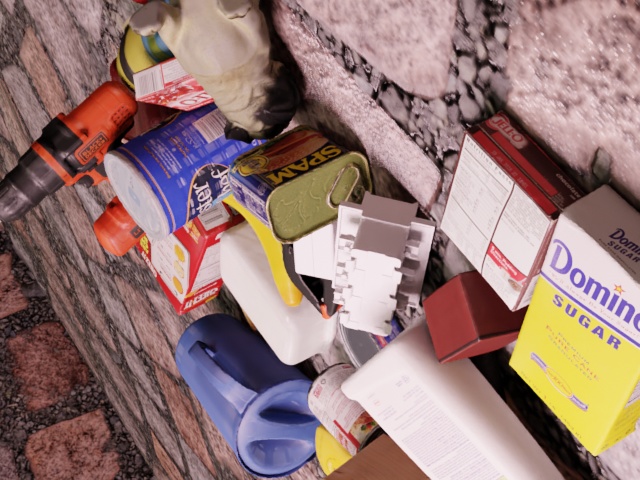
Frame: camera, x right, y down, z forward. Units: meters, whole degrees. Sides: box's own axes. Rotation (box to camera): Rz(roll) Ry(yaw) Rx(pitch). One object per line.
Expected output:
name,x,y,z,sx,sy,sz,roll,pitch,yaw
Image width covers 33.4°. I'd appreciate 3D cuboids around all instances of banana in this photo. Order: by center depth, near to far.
banana,-0.069,-0.017,1.139,0.198,0.070,0.037,45,-165,22

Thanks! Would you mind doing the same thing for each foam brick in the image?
foam brick,0.118,0.055,0.794,0.078,0.053,0.051,130,127,-65

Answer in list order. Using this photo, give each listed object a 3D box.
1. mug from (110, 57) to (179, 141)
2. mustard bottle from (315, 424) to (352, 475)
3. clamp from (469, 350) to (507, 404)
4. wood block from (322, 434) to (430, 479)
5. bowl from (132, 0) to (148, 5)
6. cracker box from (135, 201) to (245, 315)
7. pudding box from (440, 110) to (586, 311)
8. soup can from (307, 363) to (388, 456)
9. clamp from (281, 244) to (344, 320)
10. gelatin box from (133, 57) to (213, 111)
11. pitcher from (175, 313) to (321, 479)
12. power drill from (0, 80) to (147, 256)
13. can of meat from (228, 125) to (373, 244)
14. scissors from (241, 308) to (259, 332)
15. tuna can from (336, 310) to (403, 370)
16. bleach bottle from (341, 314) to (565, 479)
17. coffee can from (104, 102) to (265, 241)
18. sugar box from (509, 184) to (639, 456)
mug,-0.178,-0.161,1.184,0.117,0.093,0.081,21,133,34
mustard bottle,0.067,0.266,1.182,0.192,0.058,0.096,21,134,59
clamp,0.137,0.167,0.918,0.210,0.036,0.165,61,150,-2
wood block,0.107,0.276,0.993,0.206,0.090,0.090,21,133,46
bowl,-0.189,-0.298,1.074,0.162,0.055,0.162,48,155,31
cracker box,-0.170,-0.029,1.310,0.164,0.072,0.214,56,152,17
pudding box,0.128,-0.017,0.720,0.090,0.039,0.113,52,154,27
soup can,0.040,0.185,1.128,0.102,0.068,0.068,42,151,43
clamp,-0.007,0.001,1.045,0.120,0.039,0.171,1,126,54
gelatin box,-0.119,-0.150,1.005,0.089,0.073,0.030,-13,80,35
pitcher,-0.101,0.182,1.362,0.243,0.144,0.149,36,132,54
power drill,-0.240,-0.057,1.125,0.057,0.184,0.187,43,172,29
can of meat,-0.019,-0.052,0.928,0.084,0.102,0.057,39,150,50
scissors,-0.100,0.032,1.333,0.096,0.016,0.202,23,137,56
tuna can,0.053,0.100,1.039,0.086,0.033,0.086,49,156,31
bleach bottle,0.132,0.182,0.848,0.251,0.068,0.103,50,140,7
coffee can,-0.132,-0.078,1.082,0.103,0.140,0.103,44,156,25
sugar box,0.179,0.057,0.683,0.093,0.048,0.176,48,157,30
